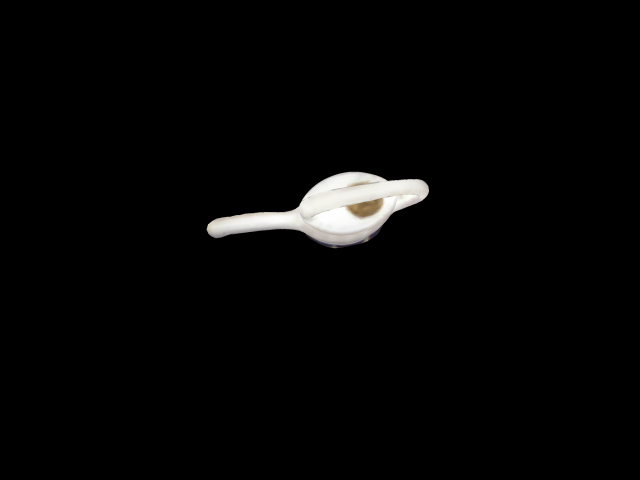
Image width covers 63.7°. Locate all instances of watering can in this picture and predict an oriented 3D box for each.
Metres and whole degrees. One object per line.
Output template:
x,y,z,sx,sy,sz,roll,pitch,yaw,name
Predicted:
0.003,-0.043,0.850,0.348,0.105,0.222,-12,-9,-2,watering can
